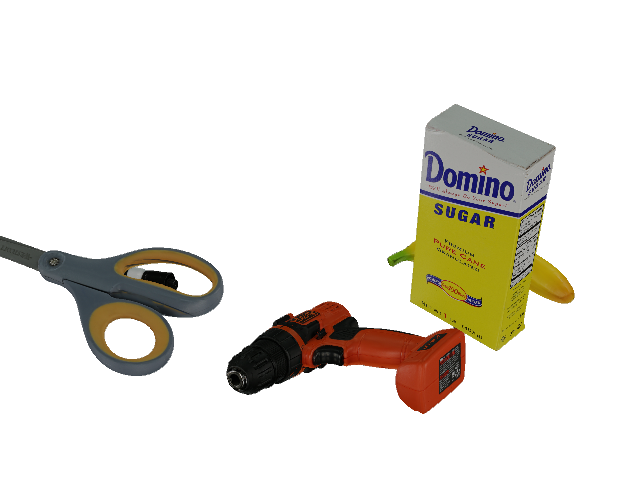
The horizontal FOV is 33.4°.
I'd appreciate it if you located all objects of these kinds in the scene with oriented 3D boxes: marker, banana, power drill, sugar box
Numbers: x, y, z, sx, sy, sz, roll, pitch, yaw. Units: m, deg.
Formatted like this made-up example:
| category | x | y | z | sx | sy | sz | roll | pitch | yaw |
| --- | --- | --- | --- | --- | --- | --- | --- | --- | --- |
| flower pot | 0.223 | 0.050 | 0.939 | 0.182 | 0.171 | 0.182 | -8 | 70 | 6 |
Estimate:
| category | x | y | z | sx | sy | sz | roll | pitch | yaw |
| --- | --- | --- | --- | --- | --- | --- | --- | --- | --- |
| marker | -0.173 | 0.027 | 0.888 | 0.121 | 0.020 | 0.020 | 9 | 3 | 21 |
| banana | 0.173 | 0.025 | 1.110 | 0.198 | 0.037 | 0.069 | 10 | 48 | 25 |
| power drill | 0.028 | 0.111 | 1.002 | 0.188 | 0.057 | 0.184 | 9 | 21 | 31 |
| sugar box | 0.121 | -0.008 | 0.827 | 0.093 | 0.176 | 0.048 | 29 | 47 | 32 |

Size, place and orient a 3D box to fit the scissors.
| category | x | y | z | sx | sy | sz | roll | pitch | yaw |
| --- | --- | --- | --- | --- | --- | --- | --- | --- | --- |
| scissors | -0.160 | 0.032 | 0.649 | 0.202 | 0.096 | 0.016 | 5 | -38 | 9 |
